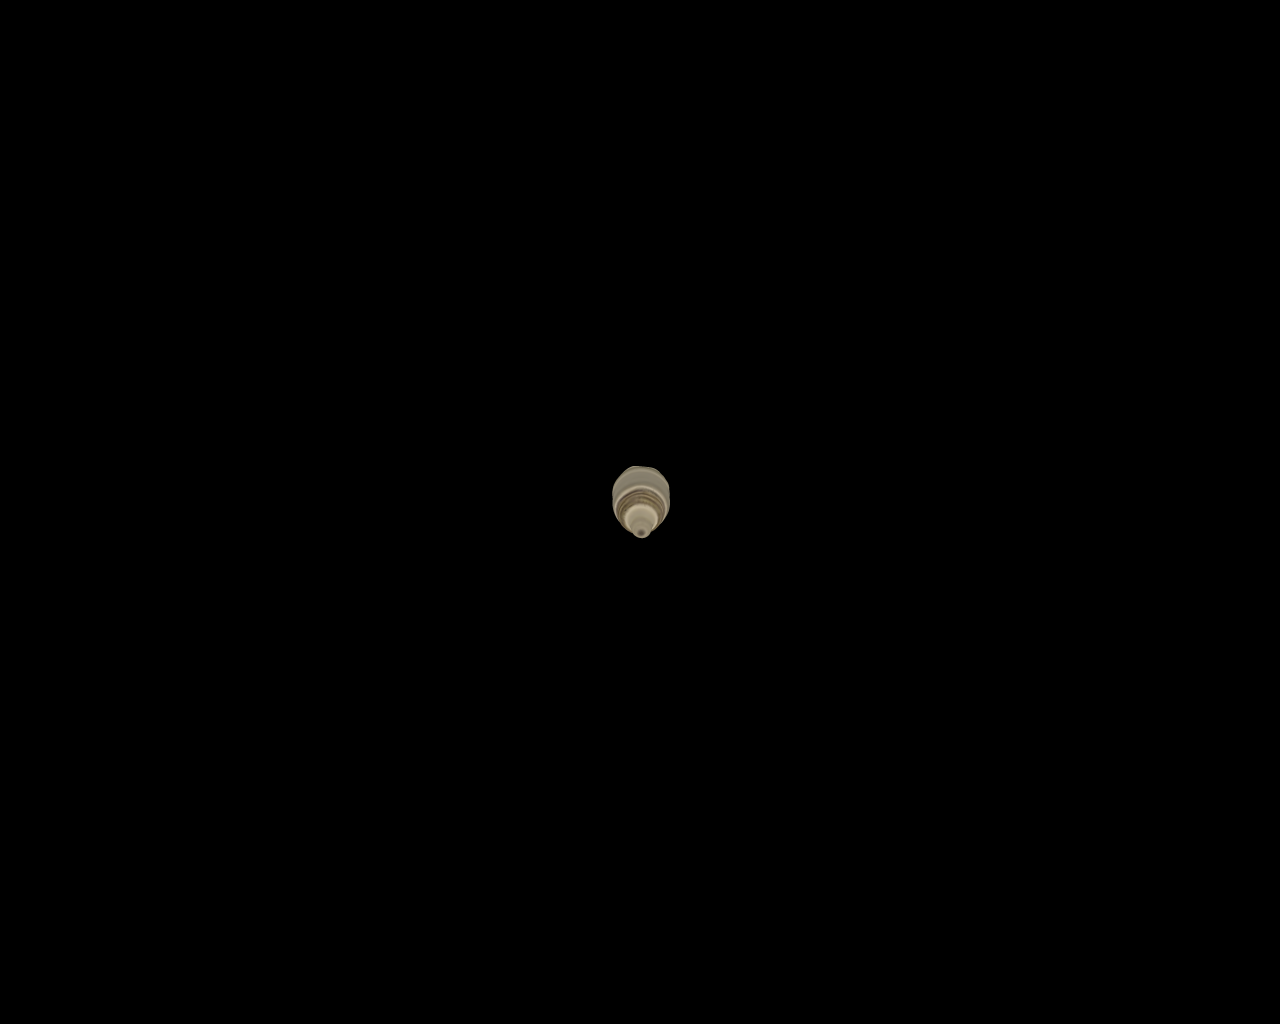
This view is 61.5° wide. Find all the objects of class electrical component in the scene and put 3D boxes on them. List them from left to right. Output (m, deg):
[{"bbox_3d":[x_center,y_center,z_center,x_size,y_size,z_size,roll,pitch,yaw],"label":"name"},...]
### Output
[{"bbox_3d":[0.001,-0.003,0.650,0.035,0.035,0.061,0,30,0],"label":"electrical component"}]
